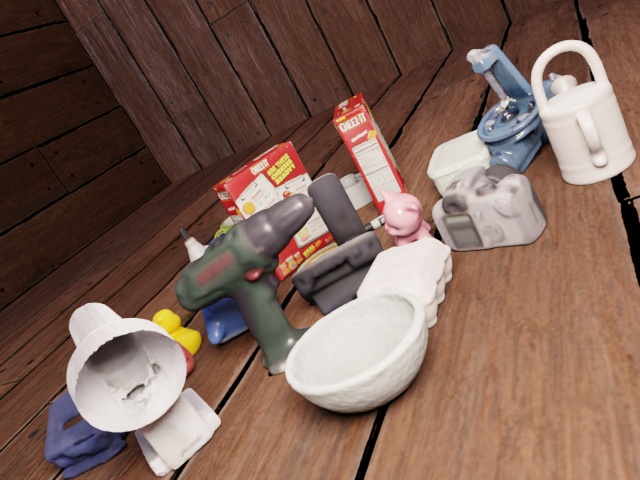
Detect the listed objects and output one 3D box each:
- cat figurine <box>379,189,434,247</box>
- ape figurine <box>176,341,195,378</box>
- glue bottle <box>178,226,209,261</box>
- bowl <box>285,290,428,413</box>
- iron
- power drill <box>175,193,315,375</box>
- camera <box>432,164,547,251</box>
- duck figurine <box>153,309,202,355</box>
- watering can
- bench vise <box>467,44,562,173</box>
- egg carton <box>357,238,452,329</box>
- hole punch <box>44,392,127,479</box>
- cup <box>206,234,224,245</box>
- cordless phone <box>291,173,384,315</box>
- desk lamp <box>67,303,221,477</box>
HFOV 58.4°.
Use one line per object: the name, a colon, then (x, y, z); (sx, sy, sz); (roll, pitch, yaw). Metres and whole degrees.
cat figurine: (0.129, -0.037, 0.890); (0.067, 0.118, 0.127); (-27, 18, 8)
ape figurine: (-0.243, 0.184, 0.903); (0.077, 0.092, 0.076); (-16, 22, 36)
glue bottle: (-0.223, 0.047, 1.112); (0.037, 0.173, 0.078); (-18, 21, 31)
bowl: (0.050, 0.132, 0.623); (0.167, 0.075, 0.167); (-26, 18, 10)
iron: (-0.156, 0.070, 0.997); (0.118, 0.142, 0.258); (-28, 18, 4)
power drill: (-0.067, 0.067, 0.759); (0.229, 0.209, 0.075); (-24, 19, 17)
camera: (0.245, -0.062, 0.808); (0.142, 0.101, 0.137); (-7, 28, 50)
duck figurine: (-0.256, 0.162, 0.992); (0.077, 0.086, 0.104); (-31, 18, -5)
watering can: (0.362, -0.187, 0.814); (0.101, 0.194, 0.172); (-29, 18, 2)
bench vise: (0.329, -0.243, 0.974); (0.121, 0.220, 0.208); (-10, 26, 46)
egg carton: (0.112, 0.057, 0.739); (0.107, 0.069, 0.150); (-18, 21, 31)
hole punch: (-0.337, 0.267, 0.821); (0.108, 0.091, 0.101); (-28, 18, 5)
cup: (-0.192, 0.038, 1.216); (0.091, 0.095, 0.117); (-29, 18, 3)
cordless phone: (0.008, 0.003, 0.856); (0.147, 0.185, 0.094); (-30, 18, -2)
desk lamp: (-0.220, 0.176, 0.691); (0.118, 0.214, 0.202); (-37, 19, -22)
